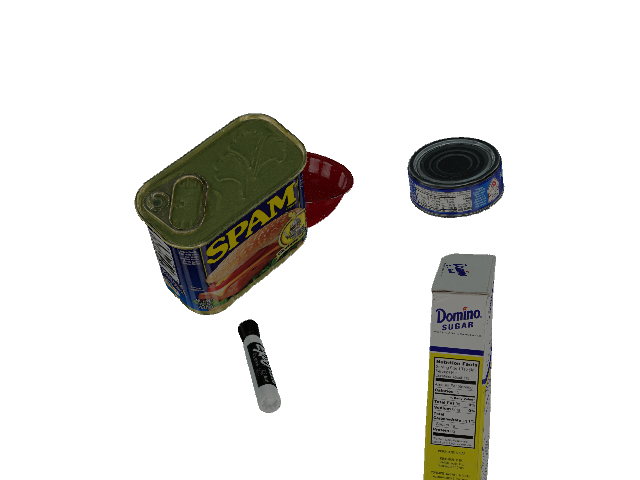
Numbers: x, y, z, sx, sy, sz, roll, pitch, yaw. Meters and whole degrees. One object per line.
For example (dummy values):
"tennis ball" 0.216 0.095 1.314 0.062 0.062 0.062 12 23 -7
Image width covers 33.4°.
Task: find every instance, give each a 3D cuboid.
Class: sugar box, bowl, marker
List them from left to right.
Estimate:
"marker" -0.054 0.105 0.917 0.020 0.020 0.121 0 28 -14
"bowl" -0.043 -0.056 1.279 0.162 0.055 0.162 4 26 -2
"sugar box" 0.099 0.105 0.765 0.048 0.176 0.093 1 15 11

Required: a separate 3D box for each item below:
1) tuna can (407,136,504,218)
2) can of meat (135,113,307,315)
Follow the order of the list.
"tuna can" 0.122 -0.059 0.965 0.086 0.034 0.086 -8 35 5
"can of meat" -0.055 -0.013 0.645 0.102 0.057 0.084 -38 -27 -20
